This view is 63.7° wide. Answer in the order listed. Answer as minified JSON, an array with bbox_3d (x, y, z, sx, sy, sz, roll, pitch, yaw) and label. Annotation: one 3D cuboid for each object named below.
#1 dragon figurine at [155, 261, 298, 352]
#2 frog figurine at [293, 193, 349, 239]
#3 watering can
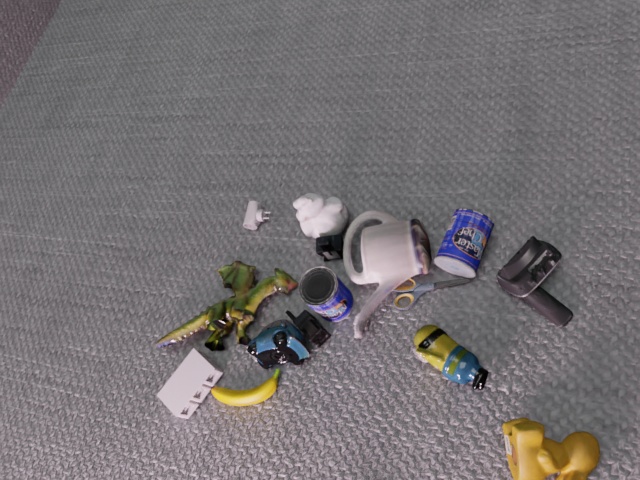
[{"bbox_3d":[-0.259,0.167,1.434,0.409,0.119,0.249,-10,44,14],"label":"dragon figurine"},{"bbox_3d":[0.004,-0.071,1.402,0.137,0.157,0.125,-32,59,4],"label":"frog figurine"},{"bbox_3d":[0.170,0.067,1.293,0.224,0.102,0.356,-11,57,14],"label":"watering can"}]
